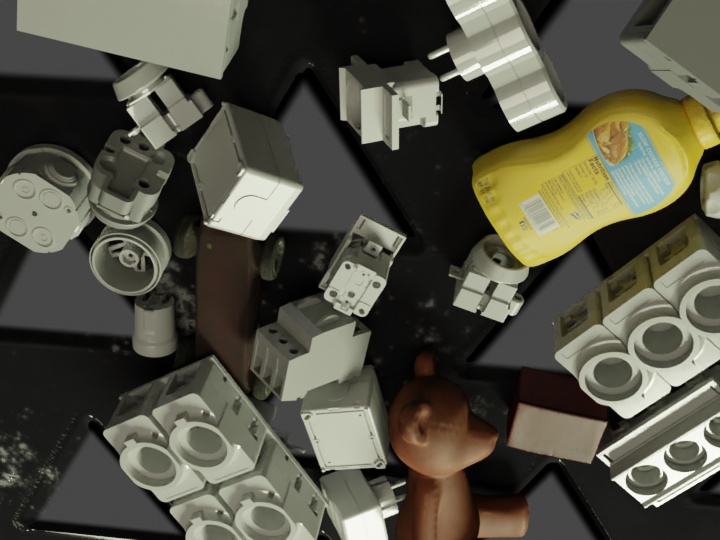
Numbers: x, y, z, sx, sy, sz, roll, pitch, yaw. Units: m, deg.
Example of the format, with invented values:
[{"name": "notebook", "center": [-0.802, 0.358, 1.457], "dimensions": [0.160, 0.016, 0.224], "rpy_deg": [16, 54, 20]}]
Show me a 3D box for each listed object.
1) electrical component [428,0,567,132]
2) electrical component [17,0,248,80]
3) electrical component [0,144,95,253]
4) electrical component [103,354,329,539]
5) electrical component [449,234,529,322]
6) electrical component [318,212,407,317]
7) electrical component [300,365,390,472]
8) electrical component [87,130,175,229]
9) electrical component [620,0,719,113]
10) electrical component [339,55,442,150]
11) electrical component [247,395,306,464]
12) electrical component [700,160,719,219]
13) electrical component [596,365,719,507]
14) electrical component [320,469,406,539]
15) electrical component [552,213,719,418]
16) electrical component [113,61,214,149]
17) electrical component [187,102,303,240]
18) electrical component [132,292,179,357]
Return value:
[{"name": "electrical component", "center": [0.085, -0.158, 0.760], "dimensions": [0.074, 0.052, 0.138], "rpy_deg": [-22, 117, 21]}, {"name": "electrical component", "center": [-0.158, -0.204, 0.763], "dimensions": [0.150, 0.061, 0.089], "rpy_deg": [14, 123, 0]}, {"name": "electrical component", "center": [-0.257, -0.058, 0.879], "dimensions": [0.080, 0.051, 0.080], "rpy_deg": [4, 123, 6]}, {"name": "electrical component", "center": [-0.125, 0.178, 0.944], "dimensions": [0.105, 0.060, 0.186], "rpy_deg": [-24, 115, 23]}, {"name": "electrical component", "center": [0.107, 0.005, 0.865], "dimensions": [0.066, 0.048, 0.055], "rpy_deg": [20, 131, -4]}, {"name": "electrical component", "center": [0.000, 0.000, 0.868], "dimensions": [0.042, 0.063, 0.081], "rpy_deg": [25, 123, -9]}, {"name": "electrical component", "center": [-0.009, 0.134, 0.961], "dimensions": [0.062, 0.061, 0.096], "rpy_deg": [-6, 129, 12]}, {"name": "electrical component", "center": [-0.184, -0.069, 0.850], "dimensions": [0.058, 0.078, 0.057], "rpy_deg": [26, 141, -9]}, {"name": "electrical component", "center": [0.278, -0.142, 0.709], "dimensions": [0.186, 0.060, 0.105], "rpy_deg": [33, 95, -12]}, {"name": "electrical component", "center": [0.022, -0.124, 0.779], "dimensions": [0.064, 0.081, 0.042], "rpy_deg": [-13, 125, -16]}, {"name": "electrical component", "center": [-0.089, 0.162, 0.996], "dimensions": [0.077, 0.047, 0.065], "rpy_deg": [19, 123, -3]}, {"name": "electrical component", "center": [0.286, -0.061, 0.796], "dimensions": [0.062, 0.043, 0.043], "rpy_deg": [-2, 122, 9]}, {"name": "electrical component", "center": [0.273, 0.139, 0.914], "dimensions": [0.079, 0.063, 0.121], "rpy_deg": [40, 120, -16]}, {"name": "electrical component", "center": [0.011, 0.217, 1.009], "dimensions": [0.077, 0.065, 0.047], "rpy_deg": [-19, 122, -13]}, {"name": "electrical component", "center": [0.239, 0.042, 0.858], "dimensions": [0.089, 0.061, 0.150], "rpy_deg": [40, 120, -16]}, {"name": "electrical component", "center": [-0.154, -0.130, 0.817], "dimensions": [0.066, 0.048, 0.055], "rpy_deg": [-35, 111, 1]}, {"name": "electrical component", "center": [-0.087, -0.078, 0.822], "dimensions": [0.061, 0.096, 0.061], "rpy_deg": [16, 128, -35]}, {"name": "electrical component", "center": [-0.180, 0.047, 0.942], "dimensions": [0.040, 0.040, 0.046], "rpy_deg": [7, 117, 5]}]
